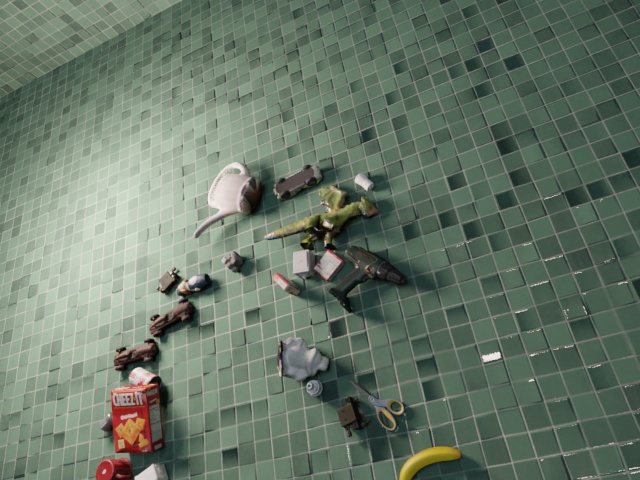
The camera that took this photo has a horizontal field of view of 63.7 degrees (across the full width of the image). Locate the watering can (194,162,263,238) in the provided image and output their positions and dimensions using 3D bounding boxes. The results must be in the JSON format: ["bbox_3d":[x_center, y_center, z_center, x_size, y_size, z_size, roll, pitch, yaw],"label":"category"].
[{"bbox_3d":[-0.355,-0.148,2.022,0.225,0.102,0.352,11,72,29],"label":"watering can"}]

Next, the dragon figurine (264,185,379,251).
[{"bbox_3d":[0.006,-0.093,1.845,0.410,0.119,0.248,2,51,25],"label":"dragon figurine"}]

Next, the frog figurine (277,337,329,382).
[{"bbox_3d":[-0.055,0.379,1.645,0.159,0.120,0.141,3,53,-12],"label":"frog figurine"}]
